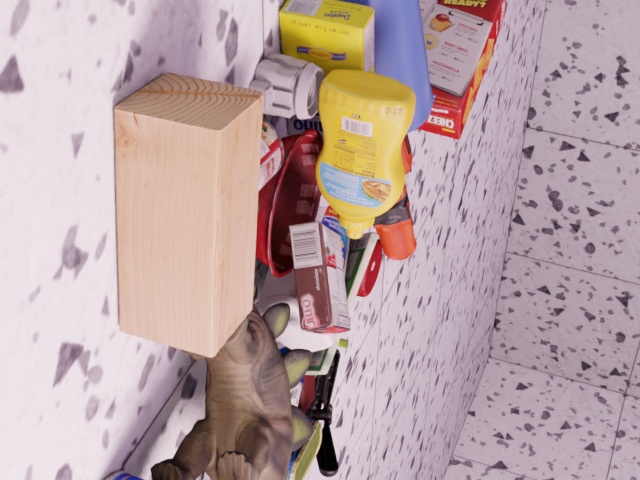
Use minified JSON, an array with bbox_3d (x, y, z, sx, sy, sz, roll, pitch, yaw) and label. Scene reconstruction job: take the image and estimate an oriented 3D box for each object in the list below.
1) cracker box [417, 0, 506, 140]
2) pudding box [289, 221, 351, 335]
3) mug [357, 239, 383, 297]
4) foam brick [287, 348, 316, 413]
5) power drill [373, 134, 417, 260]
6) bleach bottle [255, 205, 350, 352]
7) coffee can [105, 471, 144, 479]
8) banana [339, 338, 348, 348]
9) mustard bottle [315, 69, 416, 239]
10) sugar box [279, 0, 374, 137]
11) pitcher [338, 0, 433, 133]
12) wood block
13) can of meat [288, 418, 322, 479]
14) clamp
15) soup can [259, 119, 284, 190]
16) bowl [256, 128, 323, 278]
[{"bbox_3d":[0.134,-0.246,1.372,0.072,0.164,0.213,81,29,-59],"label":"cracker box"},{"bbox_3d":[0.001,0.042,1.124,0.090,0.039,0.113,31,53,-75],"label":"pudding box"},{"bbox_3d":[0.035,0.033,1.427,0.117,0.081,0.093,65,41,-65],"label":"mug"},{"bbox_3d":[-0.037,0.179,1.360,0.051,0.053,0.078,-54,153,-55],"label":"foam brick"},{"bbox_3d":[0.087,-0.094,1.394,0.187,0.057,0.184,-85,164,-50],"label":"power drill"},{"bbox_3d":[-0.008,0.002,1.251,0.102,0.068,0.250,45,43,-38],"label":"bleach bottle"},{"bbox_3d":[-0.133,0.276,0.952,0.102,0.140,0.103,14,90,-74],"label":"coffee can"},{"bbox_3d":[0.004,0.109,1.391,0.198,0.069,0.037,83,11,-77],"label":"banana"},{"bbox_3d":[0.043,-0.080,1.119,0.058,0.096,0.192,-57,158,-48],"label":"mustard bottle"},{"bbox_3d":[0.010,-0.173,1.139,0.176,0.093,0.048,87,24,-45],"label":"sugar box"},{"bbox_3d":[0.051,-0.242,1.194,0.144,0.149,0.243,-49,149,-27],"label":"pitcher"},{"bbox_3d":[-0.107,-0.020,0.876,0.090,0.091,0.206,-52,151,-56],"label":"wood block"},{"bbox_3d":[-0.053,0.257,1.317,0.102,0.084,0.057,-58,155,-47],"label":"can of meat"},{"bbox_3d":[-0.001,0.246,1.443,0.210,0.036,0.164,117,-24,-69],"label":"clamp"},{"bbox_3d":[-0.083,-0.064,0.964,0.102,0.068,0.068,-52,152,-54],"label":"soup can"},{"bbox_3d":[-0.047,-0.044,1.126,0.162,0.055,0.162,15,90,-74],"label":"bowl"}]
